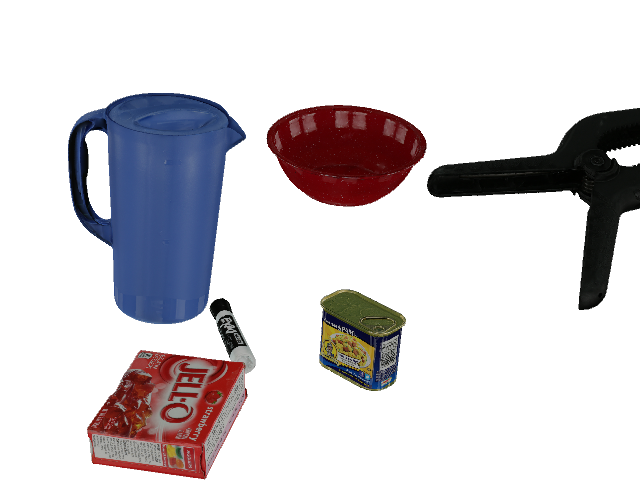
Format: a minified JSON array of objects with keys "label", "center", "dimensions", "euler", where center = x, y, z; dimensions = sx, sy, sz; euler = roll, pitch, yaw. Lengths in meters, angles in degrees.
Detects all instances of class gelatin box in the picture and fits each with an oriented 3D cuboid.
[{"label":"gelatin box","center":[-0.092,0.105,0.662],"dimensions":[0.073,0.030,0.089],"euler":[5,29,13]}]

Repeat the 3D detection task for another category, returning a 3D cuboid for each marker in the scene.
[{"label":"marker","center":[-0.076,0.079,0.912],"dimensions":[0.020,0.020,0.121],"euler":[0,19,-16]}]

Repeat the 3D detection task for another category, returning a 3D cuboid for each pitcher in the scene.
[{"label":"pitcher","center":[-0.183,-0.035,1.183],"dimensions":[0.149,0.243,0.144],"euler":[26,32,35]}]

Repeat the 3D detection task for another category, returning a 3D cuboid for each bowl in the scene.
[{"label":"bowl","center":[0.025,-0.080,1.088],"dimensions":[0.162,0.055,0.162],"euler":[2,32,-2]}]

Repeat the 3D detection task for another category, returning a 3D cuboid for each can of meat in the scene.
[{"label":"can of meat","center":[0.046,0.117,1.244],"dimensions":[0.102,0.084,0.057],"euler":[25,34,36]}]

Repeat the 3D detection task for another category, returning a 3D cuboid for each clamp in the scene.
[{"label":"clamp","center":[0.209,-0.039,0.802],"dimensions":[0.209,0.036,0.165],"euler":[-26,52,-19]}]
